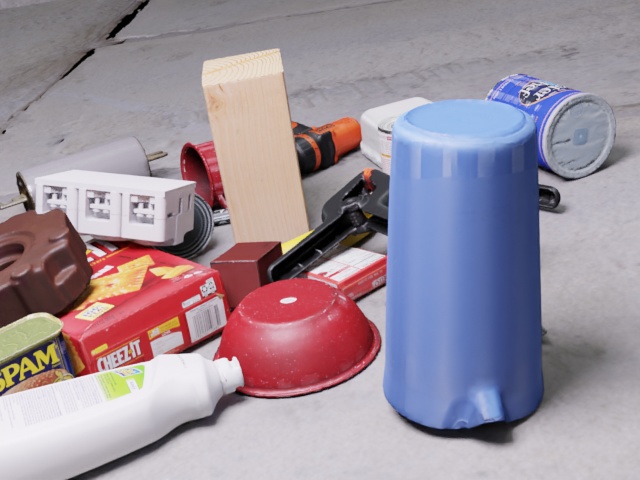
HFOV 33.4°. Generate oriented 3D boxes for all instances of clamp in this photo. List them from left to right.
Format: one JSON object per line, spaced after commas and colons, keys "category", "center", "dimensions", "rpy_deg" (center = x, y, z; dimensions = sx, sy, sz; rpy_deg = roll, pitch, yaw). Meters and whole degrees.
{"category": "clamp", "center": [0.030, -0.020, 1.117], "dimensions": [0.165, 0.036, 0.210], "rpy_deg": [-20, 21, 14]}
{"category": "clamp", "center": [0.186, -0.057, 1.237], "dimensions": [0.120, 0.039, 0.172], "rpy_deg": [-11, 20, -16]}

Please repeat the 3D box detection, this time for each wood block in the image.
{"category": "wood block", "center": [-0.072, -0.102, 1.227], "dimensions": [0.091, 0.206, 0.090], "rpy_deg": [-10, 28, 0]}

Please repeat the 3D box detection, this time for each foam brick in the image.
{"category": "foam brick", "center": [-0.072, 0.036, 1.099], "dimensions": [0.053, 0.051, 0.078], "rpy_deg": [-2, 14, 19]}

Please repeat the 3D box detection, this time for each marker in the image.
{"category": "marker", "center": [-0.114, -0.030, 1.322], "dimensions": [0.121, 0.020, 0.020], "rpy_deg": [-11, 24, -2]}

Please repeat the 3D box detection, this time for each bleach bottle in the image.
{"category": "bleach bottle", "center": [-0.183, 0.150, 0.893], "dimensions": [0.250, 0.068, 0.103], "rpy_deg": [-15, 25, -17]}

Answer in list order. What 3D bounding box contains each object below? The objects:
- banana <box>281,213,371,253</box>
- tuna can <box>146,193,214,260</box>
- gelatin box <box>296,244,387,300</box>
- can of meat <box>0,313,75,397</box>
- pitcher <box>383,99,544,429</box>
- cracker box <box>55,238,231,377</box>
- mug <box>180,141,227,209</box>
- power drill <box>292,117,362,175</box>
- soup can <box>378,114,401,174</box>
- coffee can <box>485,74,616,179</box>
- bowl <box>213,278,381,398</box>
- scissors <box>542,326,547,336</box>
{"category": "banana", "center": [0.007, -0.003, 1.195], "dimensions": [0.070, 0.037, 0.197], "rpy_deg": [-12, 14, 46]}
{"category": "tuna can", "center": [-0.168, -0.020, 1.238], "dimensions": [0.086, 0.086, 0.034], "rpy_deg": [-19, 24, -19]}
{"category": "gelatin box", "center": [0.019, 0.035, 1.108], "dimensions": [0.073, 0.030, 0.089], "rpy_deg": [-26, 27, -35]}
{"category": "can of meat", "center": [-0.269, 0.126, 0.951], "dimensions": [0.101, 0.084, 0.058], "rpy_deg": [-28, 29, -34]}
{"category": "pitcher", "center": [0.110, 0.014, 0.851], "dimensions": [0.149, 0.243, 0.144], "rpy_deg": [15, 29, 34]}
{"category": "cracker box", "center": [-0.219, 0.067, 1.080], "dimensions": [0.163, 0.072, 0.214], "rpy_deg": [-27, 28, -35]}
{"category": "mug", "center": [-0.118, -0.080, 1.367], "dimensions": [0.081, 0.093, 0.117], "rpy_deg": [-17, 55, -27]}
{"category": "power drill", "center": [-0.060, -0.133, 1.489], "dimensions": [0.188, 0.057, 0.184], "rpy_deg": [17, 31, 41]}
{"category": "soup can", "center": [0.108, -0.093, 1.271], "dimensions": [0.068, 0.102, 0.068], "rpy_deg": [-8, 23, 3]}
{"category": "coffee can", "center": [0.278, -0.142, 1.311], "dimensions": [0.102, 0.103, 0.140], "rpy_deg": [-19, 25, -19]}
{"category": "bowl", "center": [-0.026, 0.080, 0.993], "dimensions": [0.162, 0.055, 0.162], "rpy_deg": [-8, 23, 3]}
{"category": "scissors", "center": [0.148, 0.053, 1.032], "dimensions": [0.096, 0.016, 0.202], "rpy_deg": [-11, 23, 2]}
